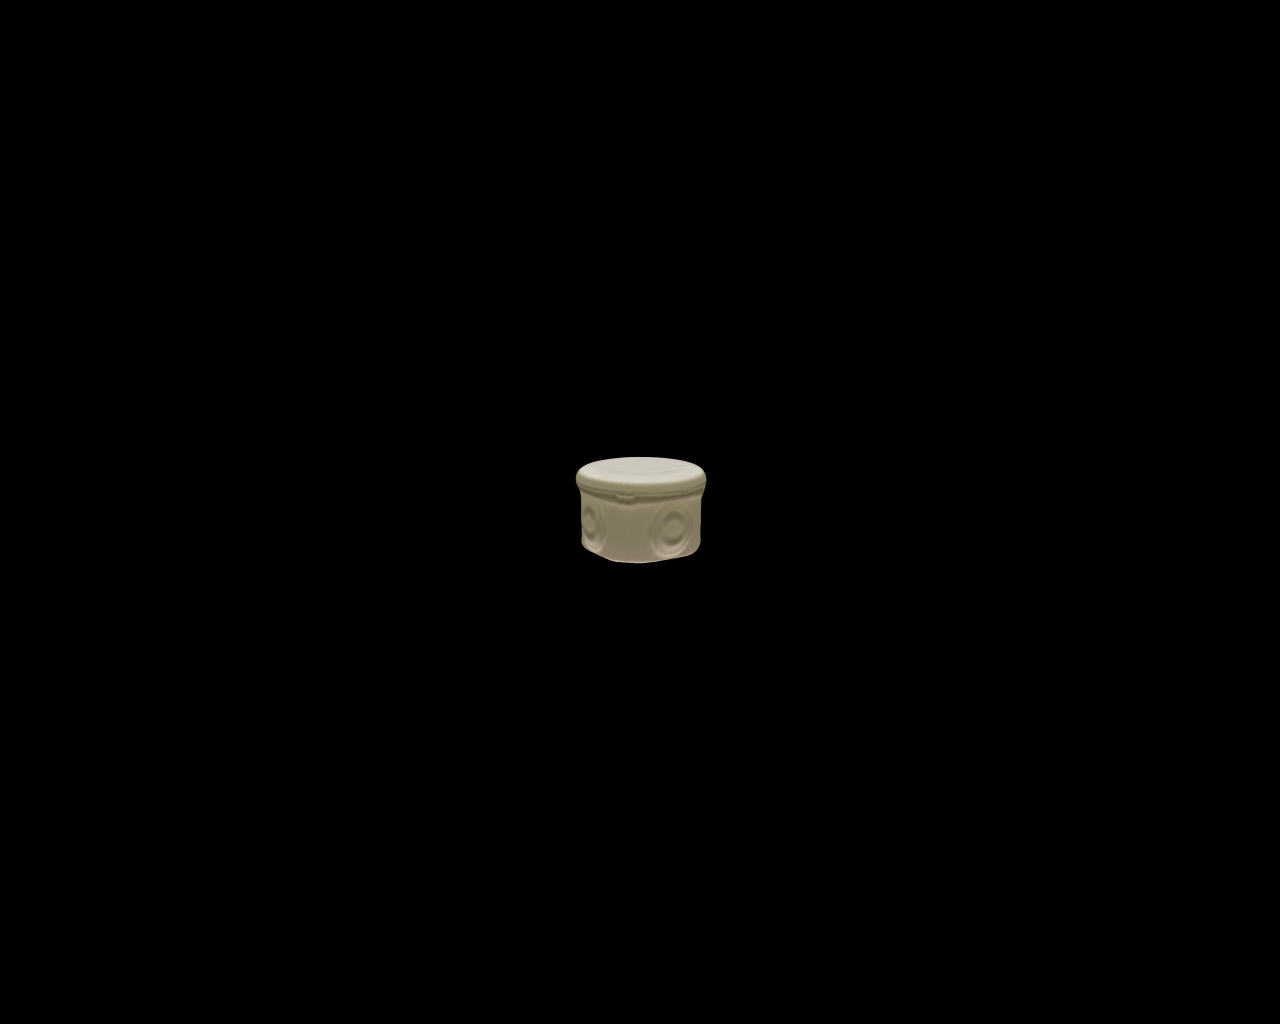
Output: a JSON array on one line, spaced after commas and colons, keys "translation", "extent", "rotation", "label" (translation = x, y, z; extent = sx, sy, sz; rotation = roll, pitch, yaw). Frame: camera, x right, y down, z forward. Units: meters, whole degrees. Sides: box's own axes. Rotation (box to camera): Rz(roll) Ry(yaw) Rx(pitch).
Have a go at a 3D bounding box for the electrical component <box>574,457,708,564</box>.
[{"translation": [0.001, -0.003, 0.650], "extent": [0.080, 0.051, 0.080], "rotation": [0, 14, 0], "label": "electrical component"}]
